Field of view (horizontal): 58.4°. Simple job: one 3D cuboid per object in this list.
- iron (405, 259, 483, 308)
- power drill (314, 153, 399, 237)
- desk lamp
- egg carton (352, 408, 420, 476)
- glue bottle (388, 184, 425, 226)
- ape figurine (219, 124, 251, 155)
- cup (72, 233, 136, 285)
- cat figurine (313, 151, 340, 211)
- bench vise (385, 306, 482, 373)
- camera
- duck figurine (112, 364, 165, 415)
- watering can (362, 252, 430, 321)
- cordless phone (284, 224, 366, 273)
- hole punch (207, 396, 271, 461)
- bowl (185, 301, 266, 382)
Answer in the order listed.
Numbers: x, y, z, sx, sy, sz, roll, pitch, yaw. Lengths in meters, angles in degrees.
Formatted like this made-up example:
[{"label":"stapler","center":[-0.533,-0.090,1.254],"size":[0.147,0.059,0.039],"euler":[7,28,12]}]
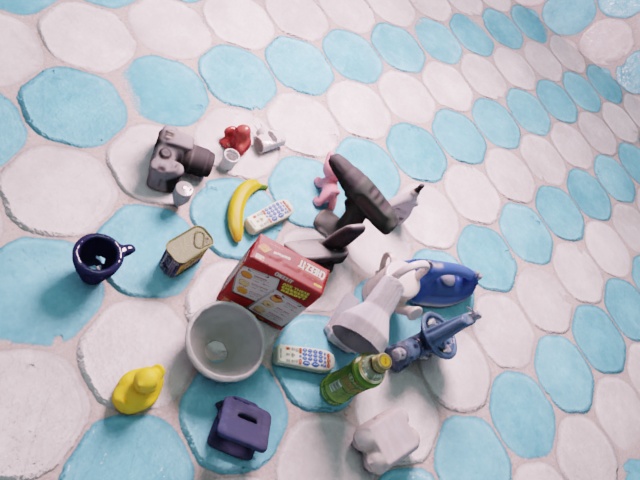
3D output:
[{"label":"iron","center":[0.335,0.099,1.489],"size":[0.259,0.141,0.118],"euler":[8,59,-26]},{"label":"power drill","center":[0.072,-0.082,1.402],"size":[0.230,0.208,0.076],"euler":[39,51,-4]},{"label":"desk lamp","center":[0.095,0.174,1.260],"size":[0.118,0.213,0.203],"euler":[38,51,-5]},{"label":"egg carton","center":[0.143,0.428,1.231],"size":[0.151,0.069,0.107],"euler":[-20,74,-37]},{"label":"glue bottle","center":[0.226,-0.100,1.524],"size":[0.078,0.172,0.037],"euler":[20,54,-19]},{"label":"ape figurine","center":[-0.200,-0.255,1.423],"size":[0.076,0.092,0.077],"euler":[2,61,-29]},{"label":"cup","center":[-0.424,0.043,1.115],"size":[0.118,0.094,0.091],"euler":[-16,71,-36]},{"label":"cat figurine","center":[0.034,-0.159,1.485],"size":[0.067,0.117,0.128],"euler":[13,57,-23]},{"label":"bench vise","center":[0.267,0.235,1.319],"size":[0.121,0.219,0.208],"euler":[49,51,4]},{"label":"camera","center":[-0.313,-0.185,1.310],"size":[0.137,0.100,0.143],"euler":[16,56,-21]},{"label":"duck figurine","center":[-0.326,0.266,1.045],"size":[0.077,0.086,0.105],"euler":[48,51,4]},{"label":"watering can","center":[0.194,0.107,1.370],"size":[0.101,0.193,0.173],"euler":[-28,79,-38]},{"label":"cordless phone","center":[0.012,0.005,1.331],"size":[0.148,0.184,0.094],"euler":[-8,67,-33]},{"label":"hole punch","center":[-0.149,0.353,1.093],"size":[0.109,0.091,0.101],"euler":[27,53,-14]},{"label":"bowl","center":[-0.199,0.213,1.157],"size":[0.168,0.074,0.167],"euler":[14,56,-22]}]
